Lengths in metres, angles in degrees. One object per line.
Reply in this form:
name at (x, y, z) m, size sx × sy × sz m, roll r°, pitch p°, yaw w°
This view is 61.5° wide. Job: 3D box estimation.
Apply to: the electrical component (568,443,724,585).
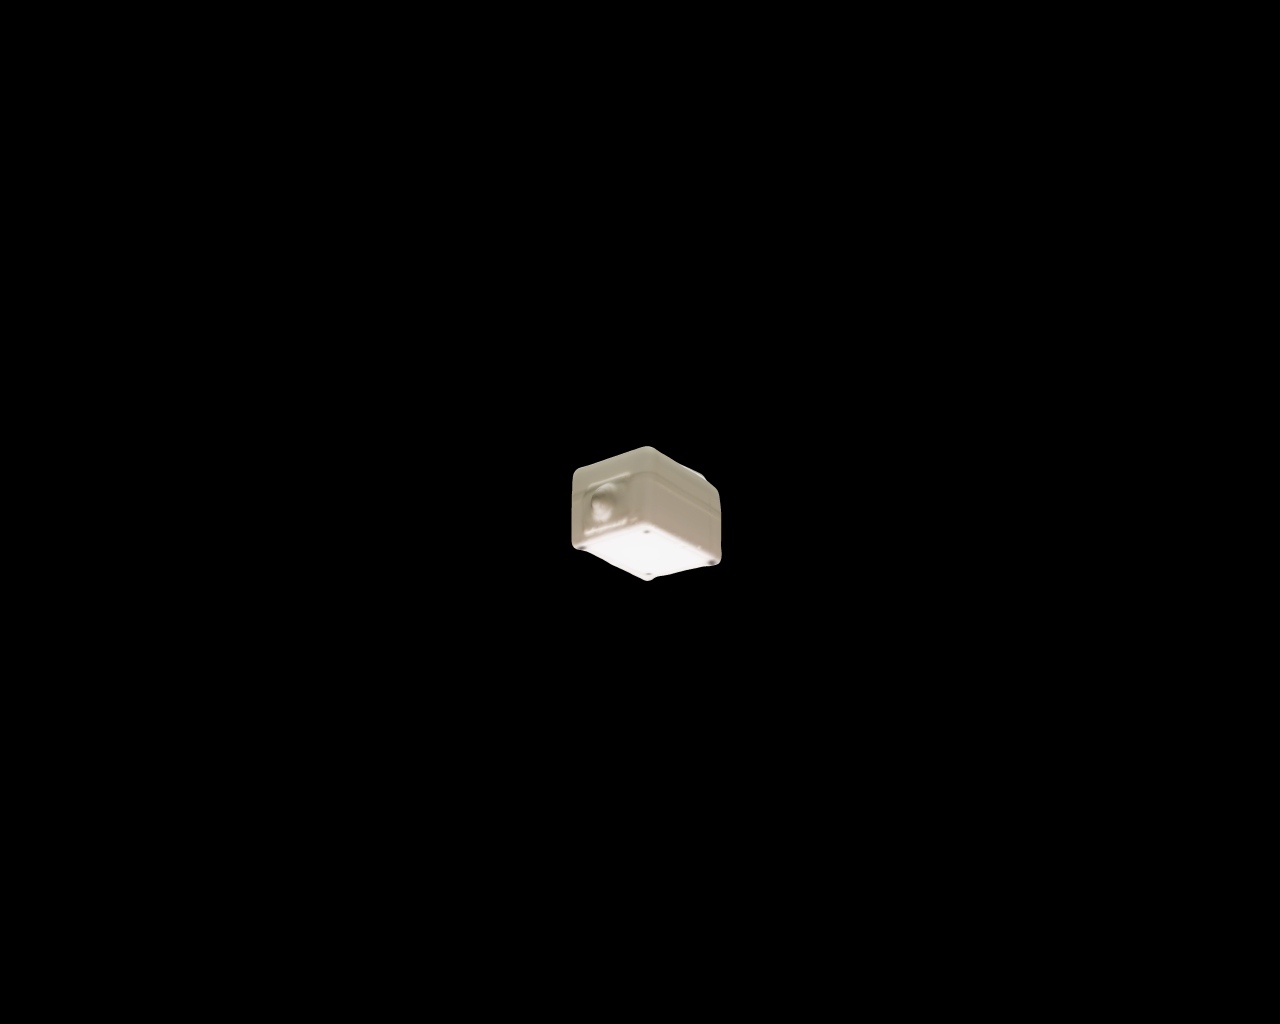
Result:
electrical component at (0.001, -0.003, 0.650) m, size 0.061 × 0.061 × 0.096 m, roll -17°, pitch -29°, yaw 32°
